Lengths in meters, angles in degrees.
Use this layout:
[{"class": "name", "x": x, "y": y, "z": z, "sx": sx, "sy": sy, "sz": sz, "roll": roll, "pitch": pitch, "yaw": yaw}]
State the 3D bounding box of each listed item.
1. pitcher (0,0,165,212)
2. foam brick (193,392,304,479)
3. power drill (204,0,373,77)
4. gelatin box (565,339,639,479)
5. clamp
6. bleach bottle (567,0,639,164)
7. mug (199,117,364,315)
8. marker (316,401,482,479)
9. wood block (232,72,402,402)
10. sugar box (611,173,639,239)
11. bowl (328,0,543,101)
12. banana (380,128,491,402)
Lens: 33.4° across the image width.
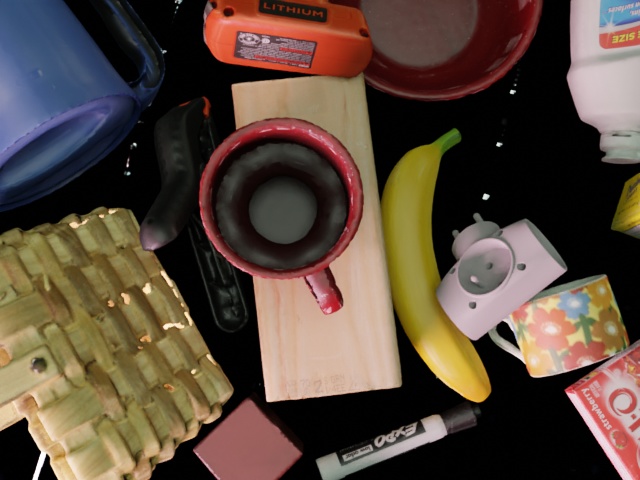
[{"class": "pitcher", "x": -0.229, "y": -0.153, "z": 0.724, "sx": 0.145, "sy": 0.149, "sz": 0.243, "roll": -36, "pitch": 83, "yaw": 17}, {"class": "foam brick", "x": -0.047, "y": 0.139, "z": 0.716, "sx": 0.051, "sy": 0.078, "sz": 0.053, "roll": -43, "pitch": 87, "yaw": -4}, {"class": "power drill", "x": 0.001, "y": -0.201, "z": 0.695, "sx": 0.184, "sy": 0.057, "sz": 0.187, "roll": 5, "pitch": 69, "yaw": -4}, {"class": "gelatin box", "x": 0.229, "y": 0.123, "z": 0.750, "sx": 0.073, "sy": 0.030, "sz": 0.089, "roll": -32, "pitch": 86, "yaw": -5}, {"class": "clamp", "x": -0.088, "y": -0.033, "z": 0.709, "sx": 0.039, "sy": 0.120, "sz": 0.171, "roll": -17, "pitch": 60, "yaw": 8}, {"class": "bleach bottle", "x": 0.233, "y": -0.180, "z": 0.768, "sx": 0.102, "sy": 0.068, "sz": 0.251, "roll": 4, "pitch": 86, "yaw": -1}, {"class": "mug", "x": -0.017, "y": -0.009, "z": 0.638, "sx": 0.093, "sy": 0.081, "sz": 0.117, "roll": -29, "pitch": 86, "yaw": -5}, {"class": "marker", "x": 0.056, "y": 0.141, "z": 0.748, "sx": 0.121, "sy": 0.020, "sz": 0.020, "roll": -20, "pitch": 85, "yaw": -4}, {"class": "wood block", "x": -0.004, "y": 0.001, "z": 0.726, "sx": 0.090, "sy": 0.091, "sz": 0.206, "roll": -6, "pitch": 84, "yaw": -3}, {"class": "sugar box", "x": 0.302, "y": -0.003, "z": 0.735, "sx": 0.176, "sy": 0.093, "sz": 0.048, "roll": 18, "pitch": 80, "yaw": -1}, {"class": "bowl", "x": 0.074, "y": -0.172, "z": 0.763, "sx": 0.162, "sy": 0.055, "sz": 0.162, "roll": 0, "pitch": 84, "yaw": -2}, {"class": "banana", "x": 0.078, "y": 0.018, "z": 0.753, "sx": 0.069, "sy": 0.037, "sz": 0.198, "roll": -5, "pitch": 84, "yaw": -3}]
